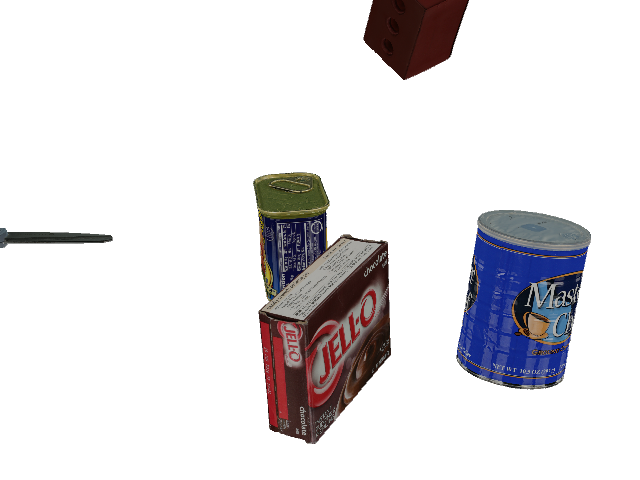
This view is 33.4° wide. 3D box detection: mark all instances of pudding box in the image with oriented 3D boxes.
[{"bbox_3d":[0.006,0.060,0.682,0.039,0.090,0.113,12,32,25],"label":"pudding box"}]

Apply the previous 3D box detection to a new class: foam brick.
[{"bbox_3d":[0.073,-0.171,0.807,0.051,0.053,0.078,-31,-24,-26],"label":"foam brick"}]

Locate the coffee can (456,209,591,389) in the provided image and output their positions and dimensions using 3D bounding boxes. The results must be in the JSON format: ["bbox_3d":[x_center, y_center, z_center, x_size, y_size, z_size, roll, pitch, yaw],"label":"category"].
[{"bbox_3d":[0.187,0.053,0.991,0.103,0.140,0.103,6,17,-2],"label":"coffee can"}]

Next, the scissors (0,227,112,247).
[{"bbox_3d":[-0.283,0.004,0.878,0.202,0.016,0.096,6,24,6],"label":"scissors"}]

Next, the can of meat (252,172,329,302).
[{"bbox_3d":[-0.024,-0.002,0.884,0.057,0.084,0.102,-4,21,-5],"label":"can of meat"}]
